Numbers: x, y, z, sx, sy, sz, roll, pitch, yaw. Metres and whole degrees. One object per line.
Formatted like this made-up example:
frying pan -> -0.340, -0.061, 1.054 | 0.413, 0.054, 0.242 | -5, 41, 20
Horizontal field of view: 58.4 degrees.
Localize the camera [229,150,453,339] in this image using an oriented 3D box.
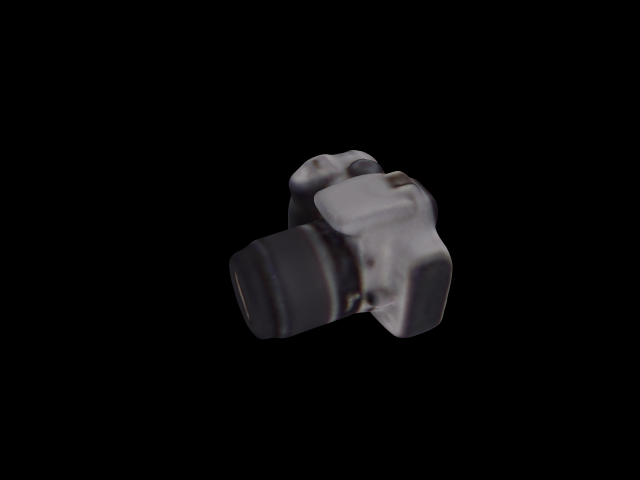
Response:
camera -> 0.004, 0.001, 0.400 | 0.137, 0.101, 0.142 | -17, 44, -19
